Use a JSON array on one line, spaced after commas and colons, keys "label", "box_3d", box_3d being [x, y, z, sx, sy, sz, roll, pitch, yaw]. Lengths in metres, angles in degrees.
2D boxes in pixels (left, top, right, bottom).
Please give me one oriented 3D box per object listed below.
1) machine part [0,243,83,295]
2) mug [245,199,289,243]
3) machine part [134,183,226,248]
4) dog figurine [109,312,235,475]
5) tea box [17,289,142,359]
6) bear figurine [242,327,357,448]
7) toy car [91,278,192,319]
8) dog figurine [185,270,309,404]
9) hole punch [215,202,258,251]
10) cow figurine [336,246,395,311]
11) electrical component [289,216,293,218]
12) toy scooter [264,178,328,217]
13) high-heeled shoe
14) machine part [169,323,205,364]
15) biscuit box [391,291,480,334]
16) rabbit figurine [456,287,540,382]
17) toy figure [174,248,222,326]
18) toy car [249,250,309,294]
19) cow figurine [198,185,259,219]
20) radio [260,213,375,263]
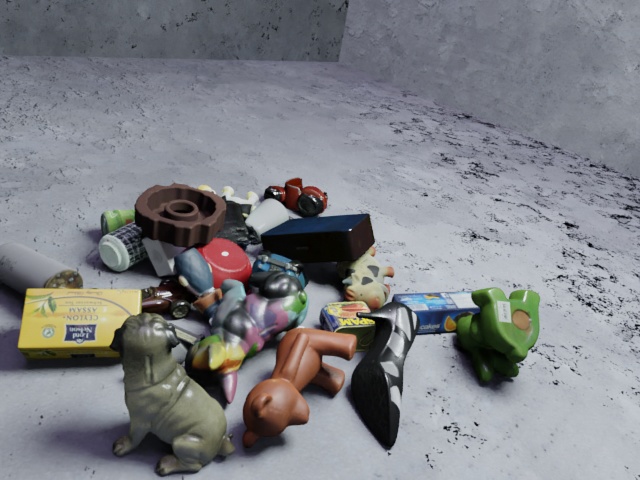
[{"label": "machine part", "box_3d": [-0.500, 0.062, 0.943, 0.244, 0.079, 0.079, 19, 28, 28]}, {"label": "mug", "box_3d": [-0.128, -0.032, 1.280, 0.109, 0.080, 0.107, 41, 45, 8]}, {"label": "machine part", "box_3d": [-0.276, -0.050, 1.065, 0.179, 0.056, 0.179, 11, 30, -7]}, {"label": "dog figurine", "box_3d": [-0.186, 0.195, 0.704, 0.172, 0.190, 0.121, 10, 28, -5]}, {"label": "tea box", "box_3d": [-0.372, 0.132, 0.847, 0.170, 0.068, 0.098, 1, 62, -17]}, {"label": "bear figurine", "box_3d": [-0.031, 0.218, 0.794, 0.132, 0.120, 0.196, 17, 30, 4]}, {"label": "toy car", "box_3d": [-0.330, 0.110, 0.961, 0.202, 0.053, 0.089, -5, 34, -28]}, {"label": "dog figurine", "box_3d": [-0.117, 0.155, 0.874, 0.192, 0.108, 0.219, -12, 28, 12]}, {"label": "hole punch", "box_3d": [-0.228, -0.013, 1.209, 0.142, 0.092, 0.116, -5, 61, -32]}, {"label": "cow figurine", "box_3d": [0.086, 0.081, 1.123, 0.127, 0.085, 0.195, -1, 27, -17]}, {"label": "electrical component", "box_3d": [-0.056, -0.033, 1.352, 0.094, 0.021, 0.063, 24, 30, 25]}, {"label": "toy scooter", "box_3d": [-0.051, -0.124, 1.474, 0.184, 0.075, 0.135, 16, 27, 20]}, {"label": "high-heeled shoe", "box_3d": [0.129, 0.214, 0.889, 0.145, 0.086, 0.249, 15, 53, -33]}, {"label": "machine part", "box_3d": [-0.249, 0.183, 0.869, 0.084, 0.039, 0.139, 24, 27, 6]}, {"label": "biscuit box", "box_3d": [0.238, 0.146, 1.079, 0.203, 0.062, 0.059, 0, 30, -19]}, {"label": "rabbit figurine", "box_3d": [0.320, 0.174, 0.986, 0.121, 0.170, 0.159, -2, 72, -19]}, {"label": "toy figure", "box_3d": [-0.211, 0.089, 0.979, 0.064, 0.154, 0.058, -28, 3, -14]}, {"label": "toy car", "box_3d": [-0.085, 0.089, 1.022, 0.109, 0.161, 0.103, 19, 73, 4]}, {"label": "cow figurine", "box_3d": [-0.242, -0.085, 1.343, 0.167, 0.068, 0.098, 13, 34, 6]}, {"label": "radio", "box_3d": [-0.002, -0.004, 1.176, 0.230, 0.073, 0.131, -2, 17, 30]}]
